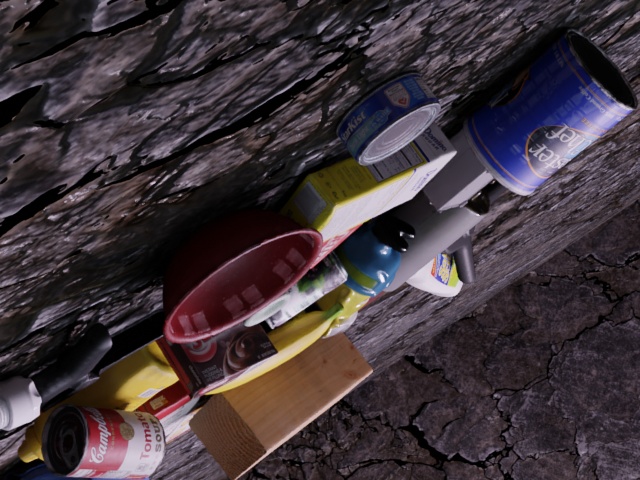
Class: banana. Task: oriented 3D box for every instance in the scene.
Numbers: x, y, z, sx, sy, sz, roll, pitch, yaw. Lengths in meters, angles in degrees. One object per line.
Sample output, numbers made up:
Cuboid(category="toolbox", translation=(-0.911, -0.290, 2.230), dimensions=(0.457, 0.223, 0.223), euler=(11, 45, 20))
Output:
Cuboid(category="banana", translation=(-0.065, 0.123, 1.188), dimensions=(0.197, 0.037, 0.070), euler=(-29, 157, -19))

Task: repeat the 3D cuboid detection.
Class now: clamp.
Cuboid(category="clamp", translation=(-0.214, 0.114, 0.991), dimensions=(0.172, 0.039, 0.120), euler=(-34, 164, 31))
Cuboid(category="clamp", translation=(0.193, -0.033, 1.411), dimensions=(0.209, 0.036, 0.164), euler=(24, 89, -61))

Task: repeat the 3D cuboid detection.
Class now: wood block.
Cuboid(category="wood block", translation=(-0.045, 0.187, 1.280), dimensions=(0.205, 0.090, 0.091), euler=(-30, 167, -45))

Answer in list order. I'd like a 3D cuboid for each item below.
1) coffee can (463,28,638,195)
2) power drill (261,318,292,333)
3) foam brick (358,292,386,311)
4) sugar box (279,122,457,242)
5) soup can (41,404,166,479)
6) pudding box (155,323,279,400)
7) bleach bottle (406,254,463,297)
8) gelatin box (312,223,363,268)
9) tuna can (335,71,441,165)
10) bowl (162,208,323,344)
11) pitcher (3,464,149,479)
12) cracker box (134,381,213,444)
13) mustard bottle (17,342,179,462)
Cuboid(category="coffee can", translation=(0.228, -0.126, 1.065), dimensions=(0.140, 0.103, 0.102), euler=(-42, 166, 30))
Cuboid(category="power drill", translation=(-0.050, 0.119, 1.396), dimensions=(0.187, 0.057, 0.184), euler=(-34, 165, -14))
Cuboid(category="foam brick", translation=(0.063, 0.055, 1.453), dimensions=(0.078, 0.051, 0.053), euler=(-36, 169, 7))
Cuboid(category="sugar box", translation=(0.042, -0.050, 1.012), dimensions=(0.175, 0.048, 0.093), euler=(-29, 168, -40))
Cuboid(category="soup can", translation=(-0.209, 0.198, 1.039), dimensions=(0.069, 0.068, 0.102), euler=(-40, 146, 26))
Cuboid(category="pudding box", translation=(-0.110, 0.104, 1.100), dimensions=(0.039, 0.090, 0.113), euler=(-42, 166, 36))
Cuboid(category="bleach bottle", translation=(0.144, 0.028, 1.472), dimensions=(0.250, 0.068, 0.102), euler=(5, 100, -69))
Cuboid(category="gelatin box", translation=(-0.007, 0.001, 1.113), dimensions=(0.089, 0.030, 0.073), euler=(-41, 166, 31))
Cuboid(category="tuna can", translation=(0.057, -0.100, 0.886), dimensions=(0.086, 0.034, 0.086), euler=(-32, 168, -8))
Cuboid(category="bowl", translation=(-0.078, 0.022, 0.927), dimensions=(0.162, 0.055, 0.162), euler=(-31, 161, -12))
Cuboid(category="pitcher", translation=(-0.294, 0.342, 1.378), dimensions=(0.145, 0.149, 0.242), euler=(-14, 176, 6))
Cuboid(category="cracker box", translation=(-0.181, 0.186, 1.276), dimensions=(0.163, 0.072, 0.214), euler=(-28, 165, -35))
Cuboid(category="mustard bottle", translation=(-0.235, 0.171, 1.104), dimensions=(0.192, 0.058, 0.096), euler=(-36, 166, 8))
